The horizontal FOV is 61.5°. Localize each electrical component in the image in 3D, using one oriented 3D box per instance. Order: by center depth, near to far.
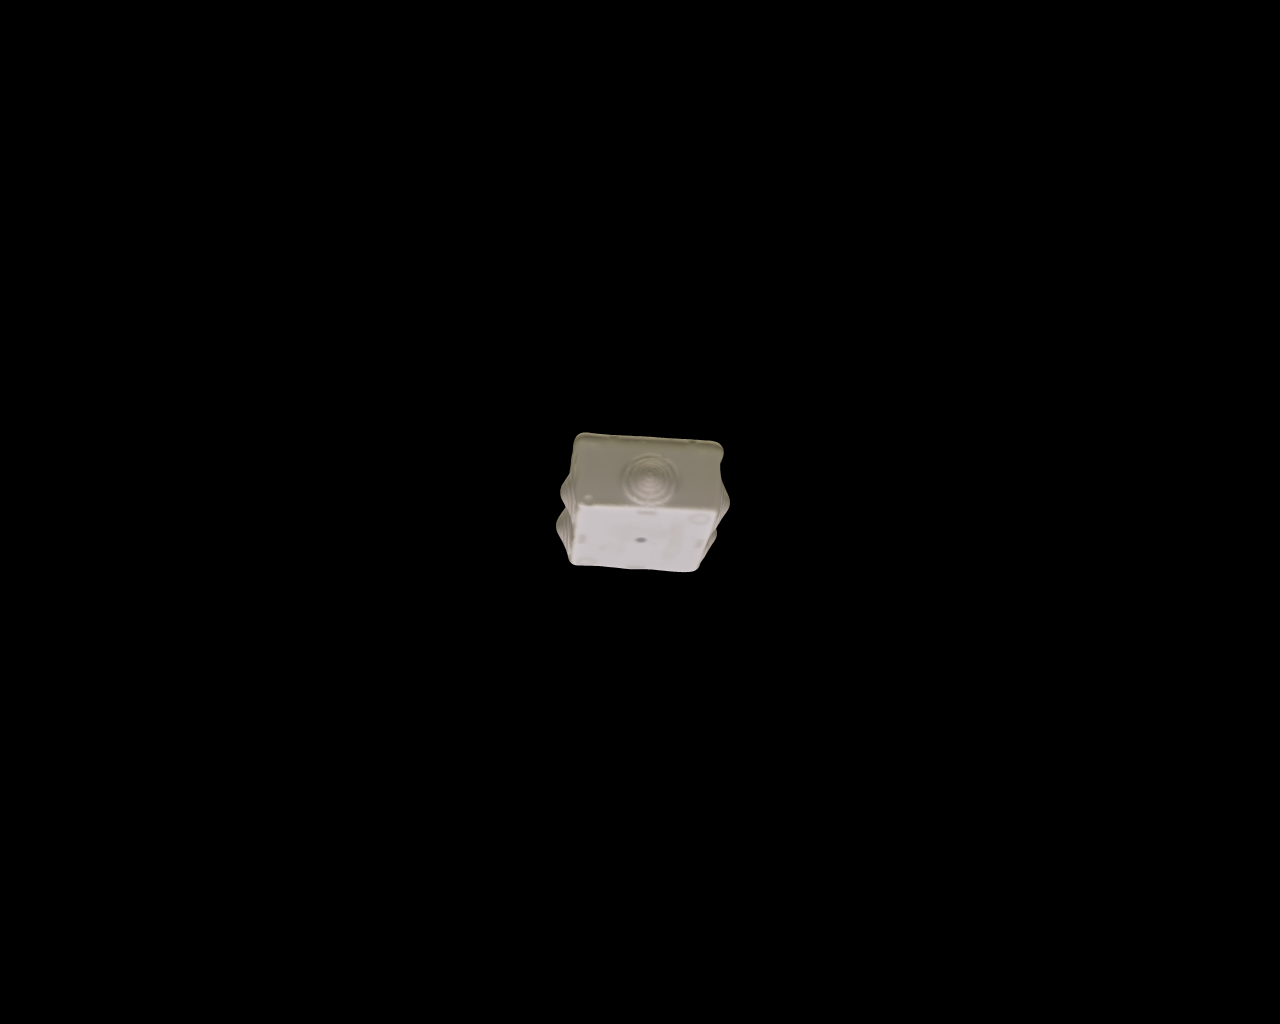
[{"bbox_3d":[0.001,-0.003,0.650,0.100,0.048,0.099,4,-29,-6],"label":"electrical component"}]
